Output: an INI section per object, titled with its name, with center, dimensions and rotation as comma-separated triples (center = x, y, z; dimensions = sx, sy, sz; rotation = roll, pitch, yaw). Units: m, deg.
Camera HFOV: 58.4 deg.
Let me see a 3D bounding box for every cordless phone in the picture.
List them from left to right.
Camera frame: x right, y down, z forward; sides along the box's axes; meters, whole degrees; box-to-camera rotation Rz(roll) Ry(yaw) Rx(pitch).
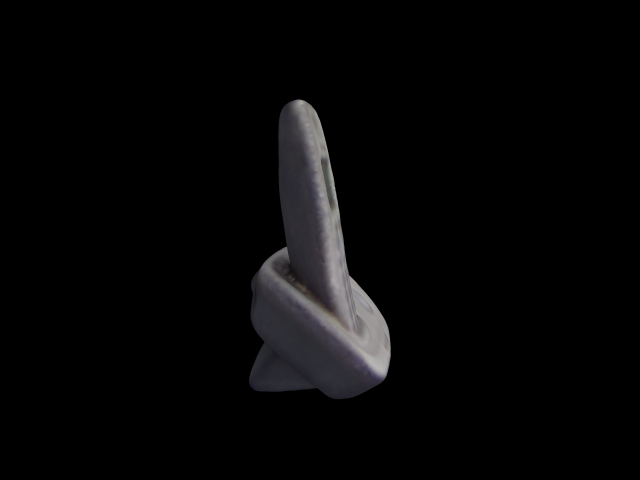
[cordless phone]
center = 0.004, 0.001, 0.400
dimensions = 0.094, 0.185, 0.147
rotation = 1, 7, 5
